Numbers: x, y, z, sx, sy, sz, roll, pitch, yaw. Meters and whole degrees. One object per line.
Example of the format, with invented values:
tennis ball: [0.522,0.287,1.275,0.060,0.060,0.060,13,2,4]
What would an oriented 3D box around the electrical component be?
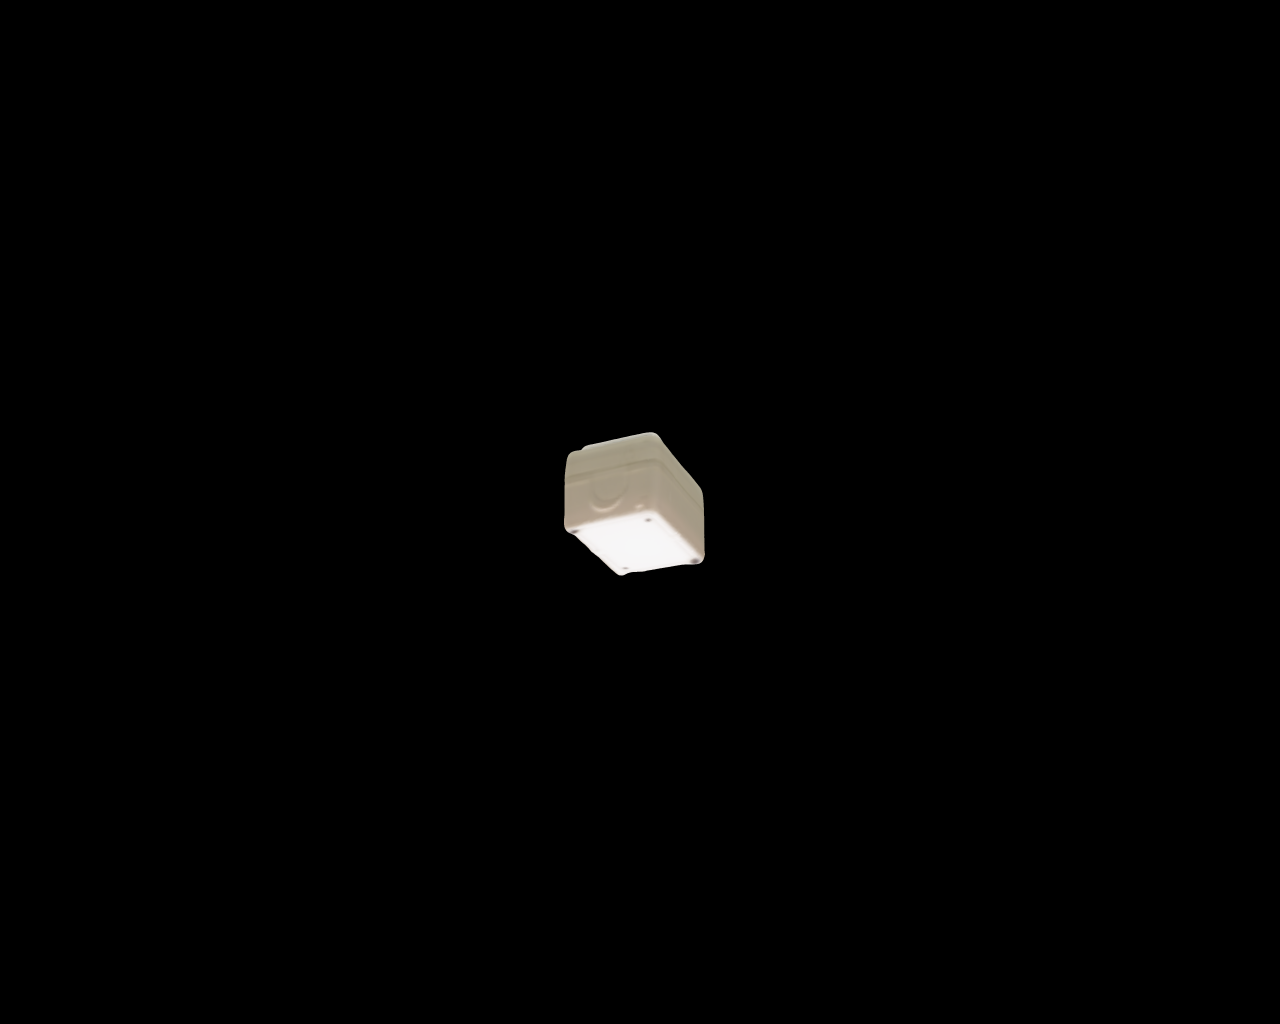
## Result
electrical component: [0.001,-0.003,0.650,0.062,0.061,0.096,-11,-29,21]
